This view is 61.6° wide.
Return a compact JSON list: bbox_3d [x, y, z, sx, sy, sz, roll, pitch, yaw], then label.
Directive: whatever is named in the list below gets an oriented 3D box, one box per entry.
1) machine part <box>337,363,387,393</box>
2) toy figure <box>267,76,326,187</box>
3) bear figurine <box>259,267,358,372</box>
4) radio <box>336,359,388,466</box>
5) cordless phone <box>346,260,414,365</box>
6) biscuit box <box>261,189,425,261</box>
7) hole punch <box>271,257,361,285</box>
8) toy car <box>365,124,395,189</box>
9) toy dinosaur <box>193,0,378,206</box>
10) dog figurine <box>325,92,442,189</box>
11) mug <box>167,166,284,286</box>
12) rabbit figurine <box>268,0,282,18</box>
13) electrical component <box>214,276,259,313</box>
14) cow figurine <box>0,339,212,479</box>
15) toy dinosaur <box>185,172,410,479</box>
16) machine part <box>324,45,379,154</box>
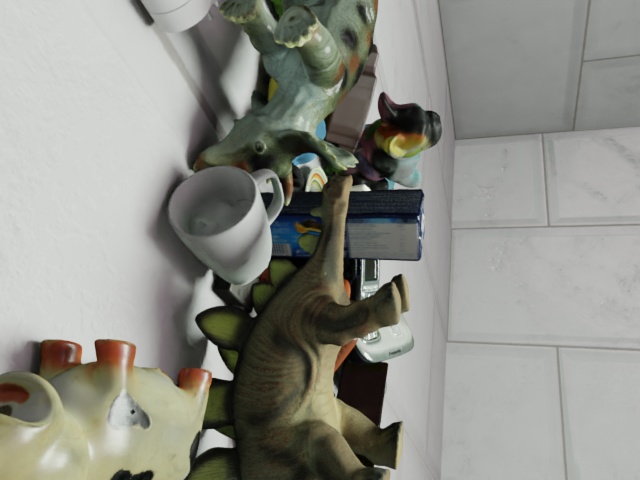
[{"bbox_3d":[0.066,0.218,0.934,0.242,0.079,0.079,68,28,-44],"label":"machine part"},{"bbox_3d":[-0.032,-0.159,0.667,0.082,0.089,0.180,-28,-135,65],"label":"toy figure"},{"bbox_3d":[-0.027,0.145,0.621,0.132,0.120,0.195,-112,-149,-74],"label":"bear figurine"},{"bbox_3d":[0.061,0.295,0.852,0.229,0.073,0.131,91,12,-44],"label":"radio"},{"bbox_3d":[0.078,0.078,0.776,0.146,0.089,0.184,-1,97,-50],"label":"cordless phone"},{"bbox_3d":[0.014,-0.018,0.604,0.063,0.203,0.059,-65,152,-54],"label":"biscuit box"},{"bbox_3d":[-0.001,-0.002,0.708,0.092,0.116,0.142,-16,105,-79],"label":"hole punch"},{"bbox_3d":[0.082,-0.135,0.988,0.103,0.109,0.161,-7,108,-48],"label":"toy car"},{"bbox_3d":[0.003,-0.221,0.567,0.405,0.131,0.192,-68,152,-22],"label":"toy dinosaur"},{"bbox_3d":[0.088,-0.144,0.820,0.219,0.192,0.108,28,56,-76],"label":"dog figurine"},{"bbox_3d":[-0.079,-0.014,0.512,0.109,0.081,0.107,-46,151,-23],"label":"mug"},{"bbox_3d":[-0.020,-0.345,0.672,0.159,0.121,0.170,-59,158,-51],"label":"rabbit figurine"},{"bbox_3d":[-0.090,0.048,0.577,0.063,0.021,0.094,59,36,-54],"label":"electrical component"},{"bbox_3d":[-0.145,0.127,0.330,0.194,0.086,0.127,50,36,-62],"label":"cow figurine"},{"bbox_3d":[-0.027,0.167,0.479,0.105,0.199,0.471,22,74,-68],"label":"toy dinosaur"},{"bbox_3d":[0.029,-0.205,0.771,0.179,0.056,0.179,-171,-90,-77],"label":"machine part"}]
